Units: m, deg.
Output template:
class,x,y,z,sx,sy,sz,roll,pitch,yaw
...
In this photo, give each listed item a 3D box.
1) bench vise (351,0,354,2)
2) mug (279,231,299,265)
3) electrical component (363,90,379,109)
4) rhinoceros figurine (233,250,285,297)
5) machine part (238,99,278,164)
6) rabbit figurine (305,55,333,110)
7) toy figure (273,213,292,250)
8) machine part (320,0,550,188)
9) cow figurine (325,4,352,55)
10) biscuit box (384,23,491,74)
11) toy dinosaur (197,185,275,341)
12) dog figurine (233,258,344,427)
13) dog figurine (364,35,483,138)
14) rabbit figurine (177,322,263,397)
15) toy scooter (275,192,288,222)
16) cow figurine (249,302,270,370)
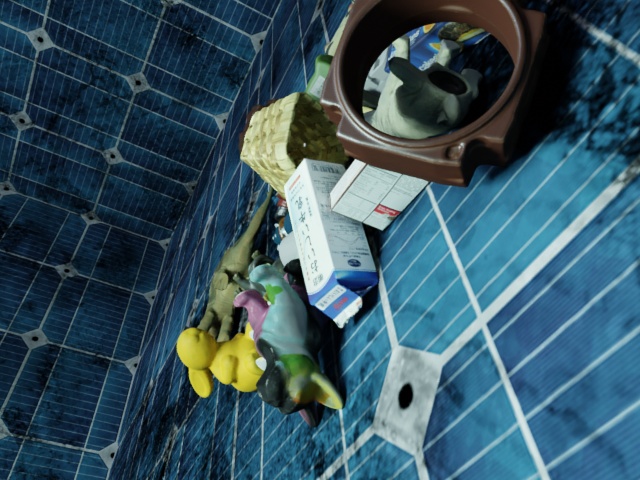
class,x,y,z,sx,sy,sz,roll,pitch,yaw
bench vise,0.120,-0.574,1.042,0.223,0.129,0.241,-43,7,13
mug,-0.002,-0.003,0.884,0.107,0.080,0.109,-34,32,41
electrical component,0.083,-0.227,0.896,0.094,0.063,0.021,-1,69,68
rhinoceros figurine,-0.099,0.081,1.000,0.073,0.112,0.190,-47,-6,-30
machine part,-0.091,-0.224,1.197,0.056,0.179,0.179,13,82,68
rabbit figurine,0.035,-0.271,1.047,0.170,0.121,0.159,-67,1,-62
toy figure,-0.052,-0.021,1.052,0.154,0.058,0.064,-37,31,64
machine part,0.115,-0.169,0.554,0.087,0.202,0.201,29,-99,-66
cow figurine,0.078,-0.424,1.082,0.195,0.085,0.127,-51,21,36
biscuit box,0.168,-0.285,0.741,0.203,0.059,0.063,-21,51,64
toy dinosaur,-0.205,0.083,1.280,0.471,0.105,0.199,-60,17,10
dog figurine,-0.023,0.143,0.759,0.108,0.191,0.219,-47,63,41
dog figurine,0.118,-0.151,0.712,0.172,0.121,0.190,-85,11,-45
rabbit figurine,-0.185,0.211,0.992,0.162,0.173,0.122,-47,33,37
toy scooter,-0.045,-0.125,1.116,0.184,0.075,0.135,136,150,-59
cow figurine,-0.067,0.144,0.905,0.098,0.068,0.167,-57,25,14
